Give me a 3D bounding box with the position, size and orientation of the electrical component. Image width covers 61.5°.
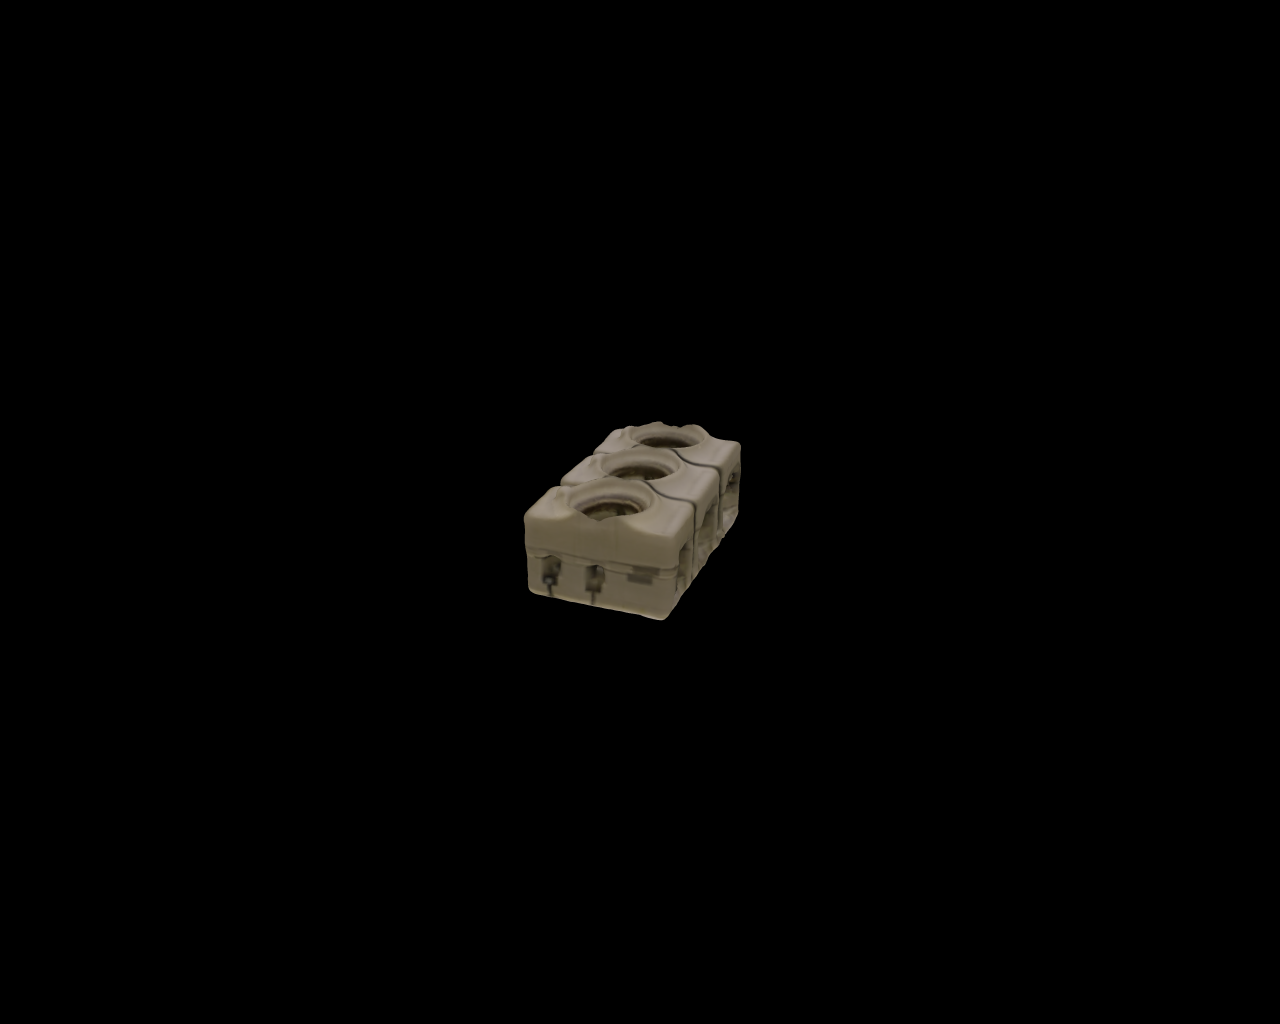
[{"bbox_3d":[0.001,-0.003,0.650,0.089,0.061,0.150,8,26,18],"label":"electrical component"}]
